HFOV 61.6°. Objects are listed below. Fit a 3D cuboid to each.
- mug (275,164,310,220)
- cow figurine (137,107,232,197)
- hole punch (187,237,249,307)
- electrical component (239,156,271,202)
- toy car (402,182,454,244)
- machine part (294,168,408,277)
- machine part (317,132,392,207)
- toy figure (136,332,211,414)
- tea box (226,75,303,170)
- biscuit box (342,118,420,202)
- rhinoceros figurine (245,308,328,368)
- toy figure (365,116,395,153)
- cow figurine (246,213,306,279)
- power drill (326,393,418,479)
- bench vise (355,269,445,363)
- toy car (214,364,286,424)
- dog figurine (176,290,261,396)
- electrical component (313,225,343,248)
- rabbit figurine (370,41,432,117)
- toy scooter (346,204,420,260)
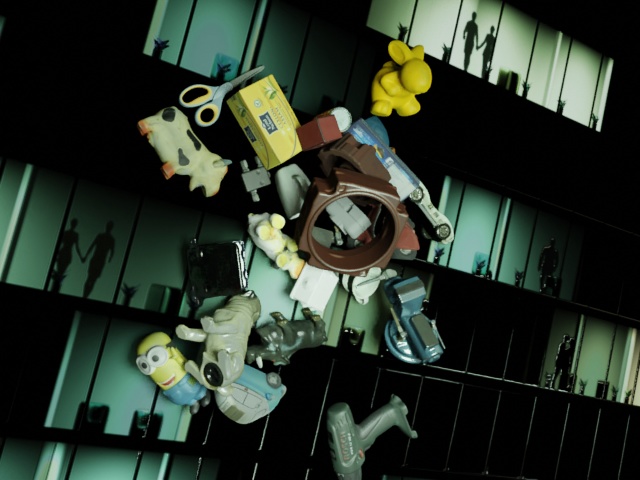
[{"bbox_3d":[-0.053,-0.109,1.154,0.081,0.109,0.107,-27,87,-15],"label":"mug"},{"bbox_3d":[-0.264,-0.174,1.078,0.127,0.085,0.194,-32,101,-13],"label":"cow figurine"},{"bbox_3d":[-0.207,0.058,1.108,0.116,0.092,0.142,-5,96,8],"label":"hole punch"},{"bbox_3d":[-0.138,-0.132,1.159,0.063,0.021,0.094,-21,97,-21],"label":"electrical component"},{"bbox_3d":[0.250,-0.070,1.290,0.056,0.073,0.201,-44,105,-16],"label":"toy car"},{"bbox_3d":[0.061,-0.031,1.088,0.201,0.087,0.200,13,117,-17],"label":"machine part"},{"bbox_3d":[0.076,-0.150,1.170,0.056,0.179,0.179,-46,106,-19],"label":"machine part"},{"bbox_3d":[-0.292,0.263,1.068,0.082,0.089,0.180,-42,113,-12],"label":"toy figure"},{"bbox_3d":[-0.107,-0.247,1.137,0.098,0.068,0.169,-40,107,-33],"label":"tea box"},{"bbox_3d":[0.135,-0.180,1.197,0.059,0.063,0.202,-41,96,20],"label":"biscuit box"},{"bbox_3d":[-0.076,0.214,1.164,0.190,0.073,0.112,-12,105,-24],"label":"rhinoceros figurine"},{"bbox_3d":[0.145,-0.214,1.255,0.064,0.058,0.154,-35,101,-42],"label":"toy figure"},{"bbox_3d":[-0.096,0.015,1.149,0.068,0.098,0.167,-45,125,-22],"label":"cow figurine"},{"bbox_3d":[0.117,0.465,1.242,0.207,0.086,0.232,-21,95,-13],"label":"power drill"},{"bbox_3d":[0.181,0.186,1.201,0.129,0.240,0.224,-30,69,-22],"label":"bench vise"},{"bbox_3d":[-0.156,0.314,1.093,0.161,0.109,0.103,33,34,-16],"label":"toy car"},{"bbox_3d":[-0.167,0.199,1.070,0.190,0.121,0.172,-16,96,-57],"label":"dog figurine"},{"bbox_3d":[-0.001,-0.003,1.203,0.102,0.045,0.078,22,81,-21],"label":"electrical component"},{"bbox_3d":[0.199,-0.363,1.217,0.122,0.173,0.162,5,92,-18],"label":"rabbit figurine"},{"bbox_3d":[0.152,-0.025,1.252,0.184,0.075,0.135,7,86,-17],"label":"toy scooter"}]
